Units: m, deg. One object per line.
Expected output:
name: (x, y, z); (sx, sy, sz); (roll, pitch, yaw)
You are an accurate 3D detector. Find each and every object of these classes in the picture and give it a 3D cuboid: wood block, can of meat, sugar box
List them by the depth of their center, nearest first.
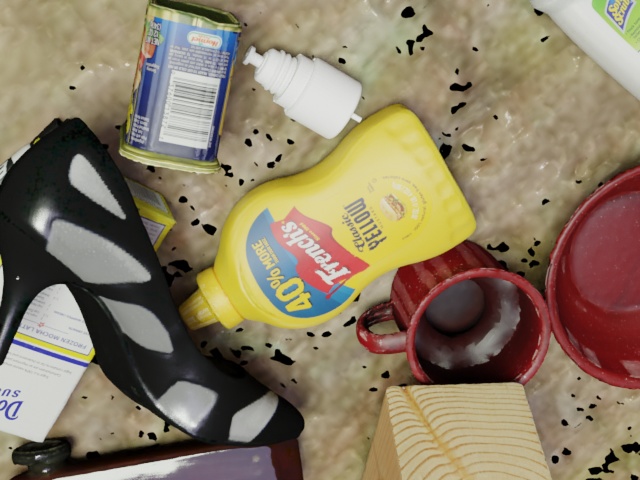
can of meat: (-0.080, -0.091, 0.612); (0.057, 0.102, 0.084); (10, 105, -13)
sugar box: (-0.174, 0.035, 0.662); (0.093, 0.048, 0.176); (26, 106, -32)
wood block: (0.075, 0.191, 0.692); (0.090, 0.091, 0.206); (0, 137, -9)

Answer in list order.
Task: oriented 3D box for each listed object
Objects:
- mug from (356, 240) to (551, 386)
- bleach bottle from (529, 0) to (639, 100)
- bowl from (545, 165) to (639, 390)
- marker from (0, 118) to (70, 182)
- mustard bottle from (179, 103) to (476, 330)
mug: (0.081, 0.051, 0.694); (0.117, 0.081, 0.093); (-12, 110, -5)
bleach bottle: (0.213, -0.143, 0.660); (0.250, 0.068, 0.102); (36, 91, -15)
bowl: (0.220, 0.017, 0.718); (0.162, 0.055, 0.162); (-3, 109, -8)
marker: (-0.197, -0.033, 0.656); (0.121, 0.020, 0.020); (-39, 110, 5)
mustard bottle: (-0.004, 0.001, 0.677); (0.191, 0.058, 0.096); (-31, 109, 3)
